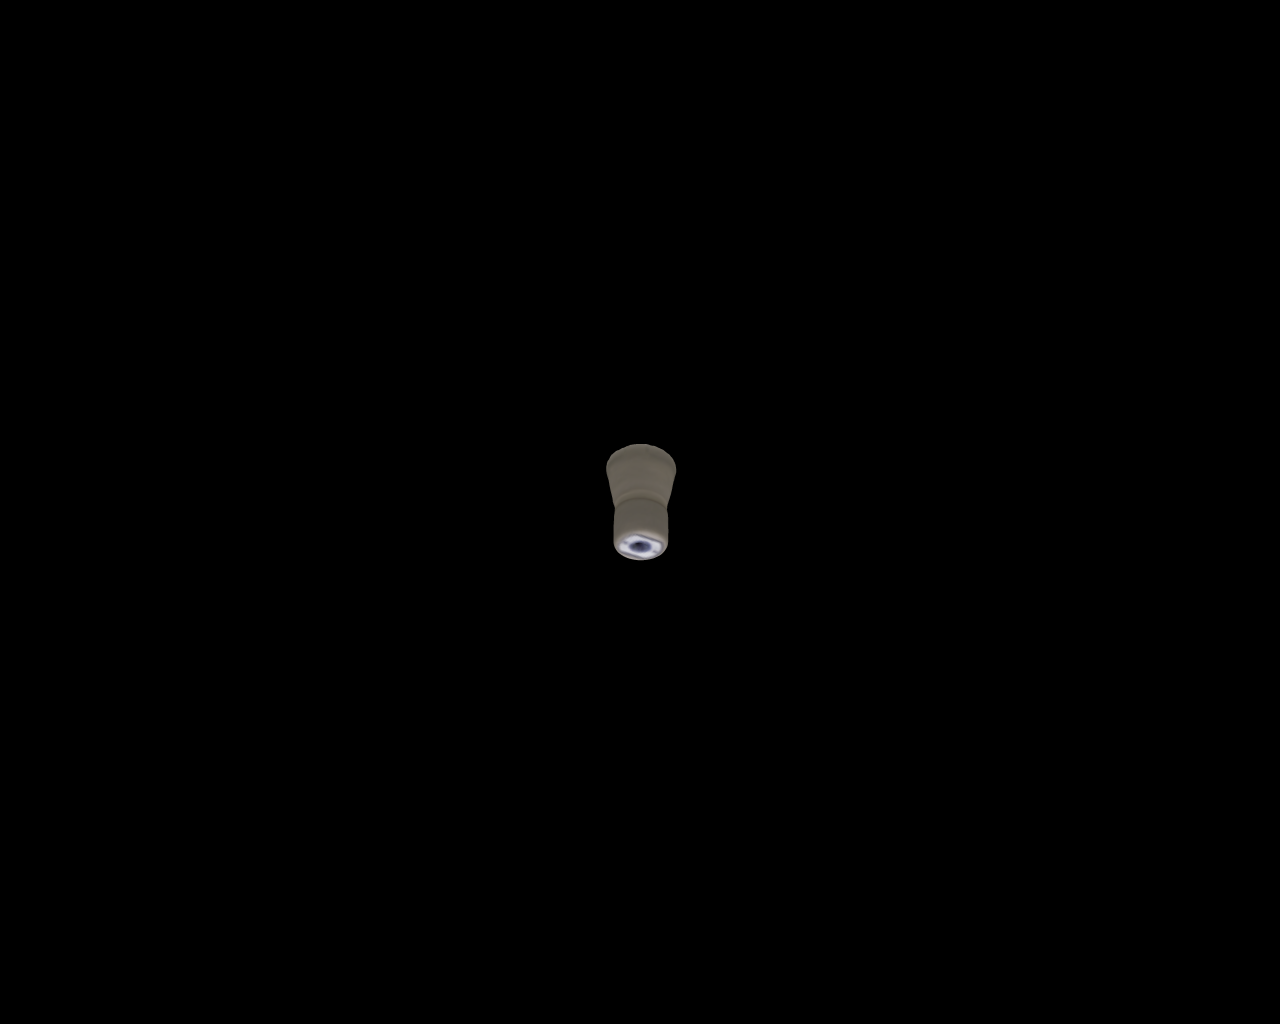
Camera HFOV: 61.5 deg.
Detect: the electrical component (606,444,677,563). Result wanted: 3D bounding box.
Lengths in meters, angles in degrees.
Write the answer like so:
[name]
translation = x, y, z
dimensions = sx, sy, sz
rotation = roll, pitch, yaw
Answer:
[electrical component]
translation = 0.001, -0.003, 0.650
dimensions = 0.044, 0.065, 0.044
rotation = 0, -37, 0
